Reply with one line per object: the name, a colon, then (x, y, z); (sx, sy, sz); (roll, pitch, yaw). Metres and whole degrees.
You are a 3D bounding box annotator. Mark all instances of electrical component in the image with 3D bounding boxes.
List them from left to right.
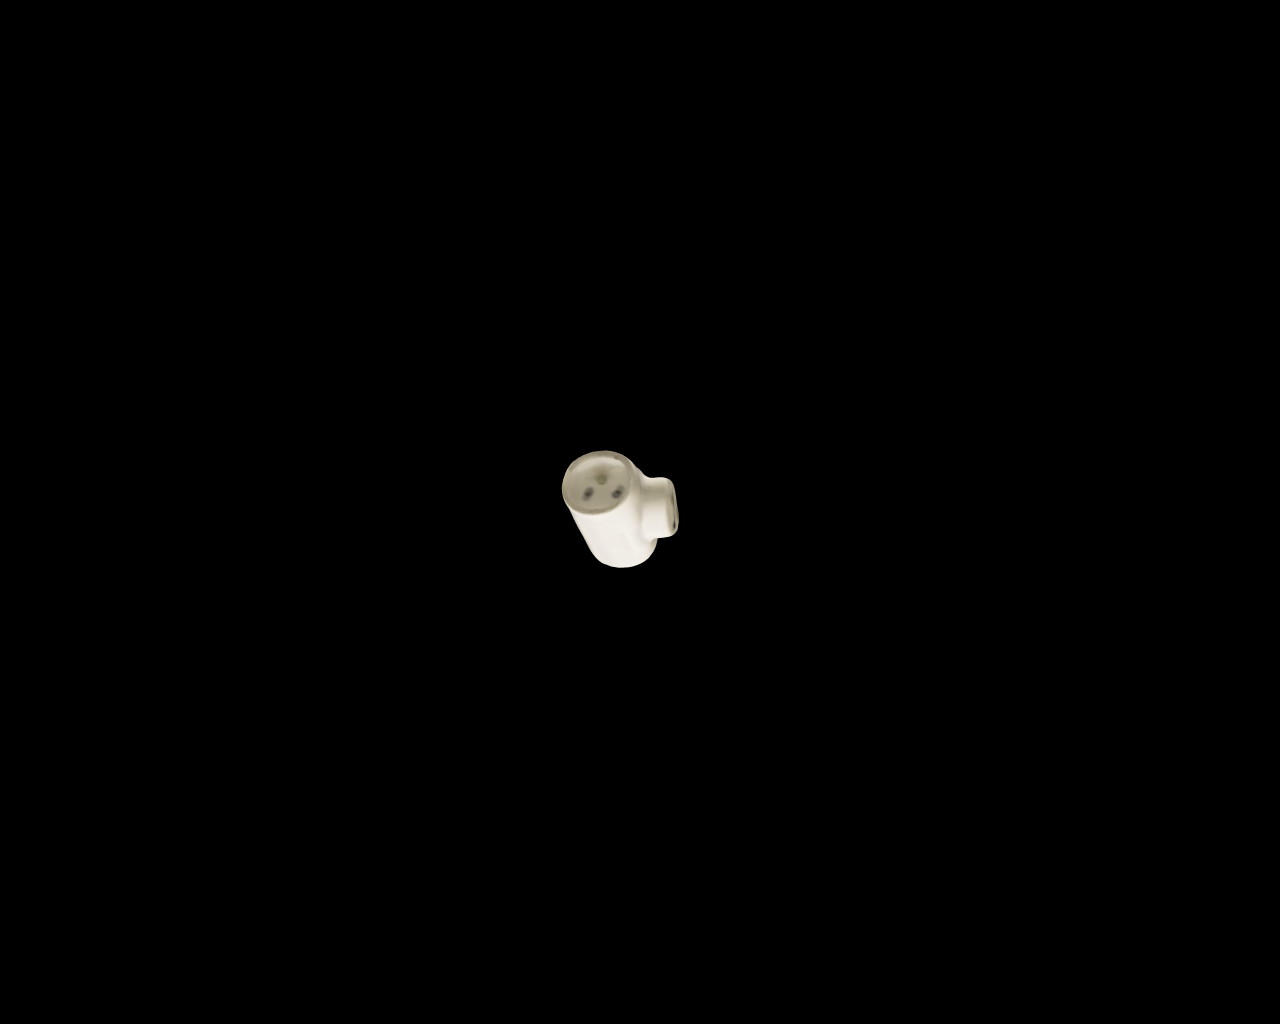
electrical component: (0.001, -0.003, 0.650); (0.079, 0.043, 0.077); (-5, -28, 10)
